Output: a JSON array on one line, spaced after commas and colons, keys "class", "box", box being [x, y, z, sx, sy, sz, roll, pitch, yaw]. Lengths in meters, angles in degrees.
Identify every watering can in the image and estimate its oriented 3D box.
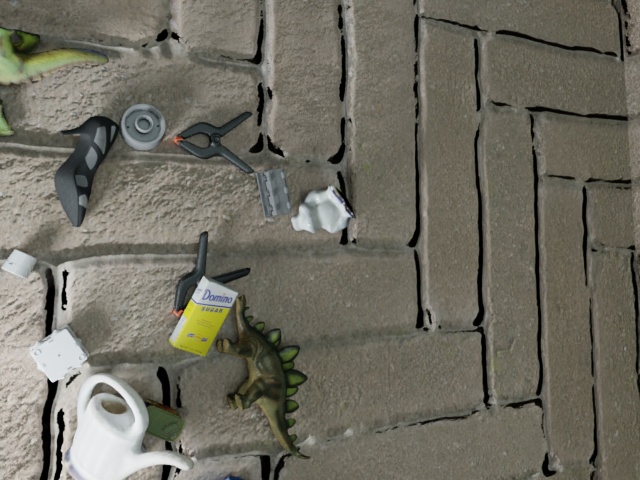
[{"class": "watering can", "box": [-0.417, 0.435, 1.080, 0.103, 0.351, 0.223, 14, 104, -59]}]

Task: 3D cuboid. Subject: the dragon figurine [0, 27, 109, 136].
[{"class": "dragon figurine", "box": [-0.695, -0.344, 1.117, 0.409, 0.123, 0.241, 10, 100, -22]}]

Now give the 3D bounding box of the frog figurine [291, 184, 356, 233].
[{"class": "frog figurine", "box": [0.004, -0.071, 1.415, 0.158, 0.125, 0.135, -33, 113, 13]}]
